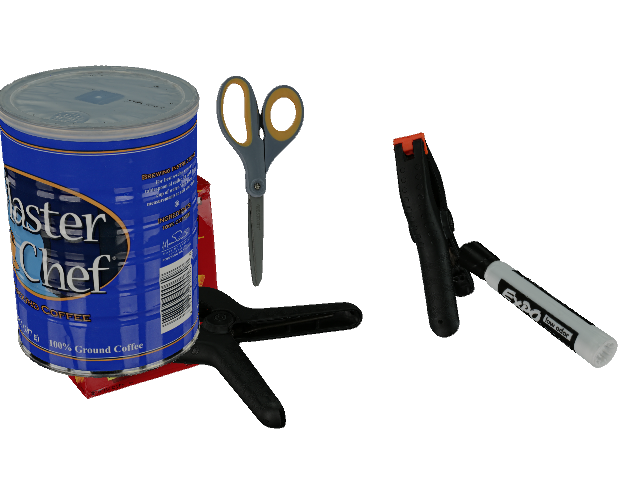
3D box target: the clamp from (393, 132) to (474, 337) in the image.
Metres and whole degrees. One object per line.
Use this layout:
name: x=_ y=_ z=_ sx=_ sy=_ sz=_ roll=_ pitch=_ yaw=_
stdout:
clamp: x=0.096 y=-0.003 z=0.916 sx=0.039 sy=0.171 sz=0.120 roll=-17 pitch=19 yaw=14

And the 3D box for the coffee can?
coffee can: x=-0.116 y=-0.012 z=0.576 sx=0.103 sy=0.140 sz=0.103 roll=2 pitch=26 yaw=-1

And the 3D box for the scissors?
scissors: x=-0.047 y=-0.065 z=1.042 sx=0.096 sy=0.202 sz=0.016 roll=-17 pitch=7 yaw=-18

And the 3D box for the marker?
marker: x=0.122 y=0.034 z=0.622 sx=0.020 sy=0.020 sz=0.121 roll=0 pitch=28 yaw=-38

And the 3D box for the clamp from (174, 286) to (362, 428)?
clamp: x=-0.077 y=0.078 z=0.935 sx=0.210 sy=0.036 sz=0.164 roll=19 pitch=36 yaw=27

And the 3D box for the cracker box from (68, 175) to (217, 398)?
cracker box: x=-0.195 y=0.044 z=1.145 sx=0.163 sy=0.214 sz=0.072 roll=-14 pitch=25 yaw=-28
